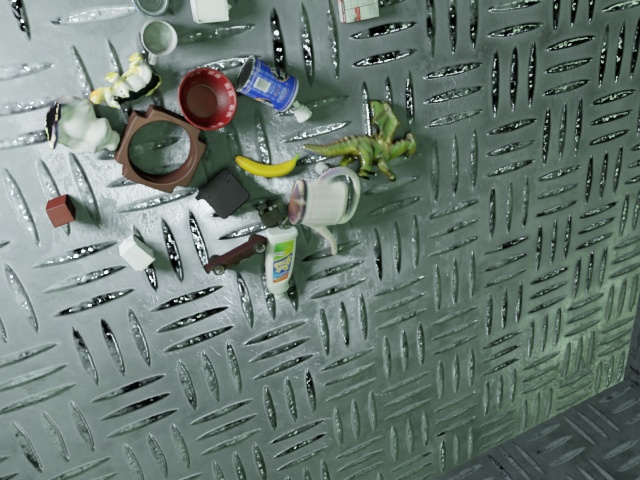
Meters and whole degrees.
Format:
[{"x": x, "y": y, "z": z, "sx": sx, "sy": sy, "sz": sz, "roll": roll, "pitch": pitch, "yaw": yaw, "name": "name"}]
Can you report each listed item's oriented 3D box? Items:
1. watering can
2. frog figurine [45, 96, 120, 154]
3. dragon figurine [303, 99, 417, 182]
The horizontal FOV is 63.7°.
[{"x": 0.005, "y": -0.082, "z": 1.622, "sx": 0.224, "sy": 0.106, "sz": 0.340, "roll": 0, "pitch": 127, "yaw": -20, "name": "watering can"}, {"x": -0.576, "y": -0.277, "z": 1.259, "sx": 0.159, "sy": 0.123, "sz": 0.137, "roll": 0, "pitch": 100, "yaw": -44, "name": "frog figurine"}, {"x": 0.151, "y": -0.320, "z": 1.607, "sx": 0.408, "sy": 0.122, "sz": 0.243, "roll": 18, "pitch": 87, "yaw": -33, "name": "dragon figurine"}]
